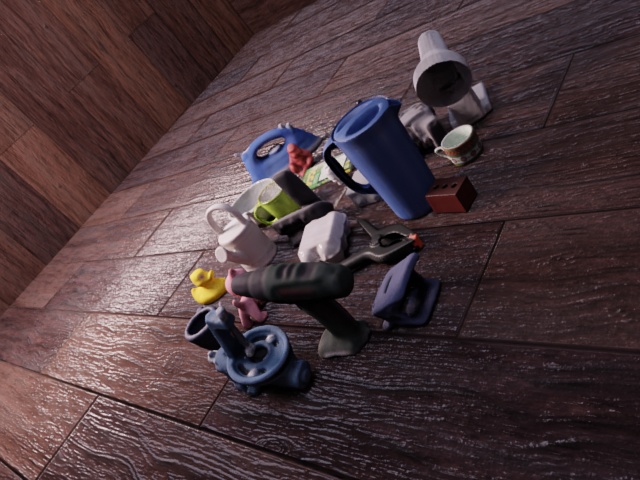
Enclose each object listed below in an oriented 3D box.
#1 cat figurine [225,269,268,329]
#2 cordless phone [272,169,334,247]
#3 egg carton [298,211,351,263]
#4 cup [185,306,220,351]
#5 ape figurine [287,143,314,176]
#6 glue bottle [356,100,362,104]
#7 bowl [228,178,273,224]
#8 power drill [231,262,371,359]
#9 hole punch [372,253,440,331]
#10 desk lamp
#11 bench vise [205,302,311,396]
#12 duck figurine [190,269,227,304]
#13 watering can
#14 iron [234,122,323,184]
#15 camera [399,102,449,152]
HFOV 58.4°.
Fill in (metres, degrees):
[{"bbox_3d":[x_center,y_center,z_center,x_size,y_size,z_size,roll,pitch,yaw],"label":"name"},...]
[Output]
[{"bbox_3d":[-0.174,0.117,1.281,0.067,0.118,0.127,-31,30,17],"label":"cat figurine"},{"bbox_3d":[-0.068,-0.085,1.363,0.147,0.185,0.094,-25,32,27],"label":"cordless phone"},{"bbox_3d":[0.012,0.005,1.263,0.107,0.070,0.150,-24,32,28],"label":"egg carton"},{"bbox_3d":[-0.236,0.201,1.264,0.091,0.095,0.117,-40,28,2],"label":"cup"},{"bbox_3d":[-0.064,-0.243,1.679,0.077,0.092,0.076,-32,30,17],"label":"ape figurine"},{"bbox_3d":[0.137,-0.267,1.379,0.078,0.173,0.037,-38,29,6],"label":"glue bottle"},{"bbox_3d":[-0.175,-0.094,1.623,0.167,0.075,0.167,-30,30,20],"label":"bowl"},{"bbox_3d":[-0.019,0.116,0.996,0.229,0.209,0.076,-18,36,37],"label":"power drill"},{"bbox_3d":[0.134,0.087,0.974,0.100,0.091,0.109,-12,40,42],"label":"hole punch"},{"bbox_3d":[0.286,-0.352,1.273,0.117,0.214,0.203,-27,32,25],"label":"desk lamp"},{"bbox_3d":[-0.149,0.204,1.020,0.207,0.220,0.121,-25,32,27],"label":"bench vise"},{"bbox_3d":[-0.297,0.112,1.473,0.104,0.086,0.077,-26,32,25],"label":"duck figurine"},{"bbox_3d":[-0.203,-0.011,1.415,0.101,0.194,0.172,-33,29,14],"label":"watering can"},{"bbox_3d":[-0.133,-0.282,1.764,0.258,0.142,0.118,-37,29,7],"label":"iron"},{"bbox_3d":[0.213,-0.251,1.341,0.137,0.101,0.143,-37,29,8],"label":"camera"}]
